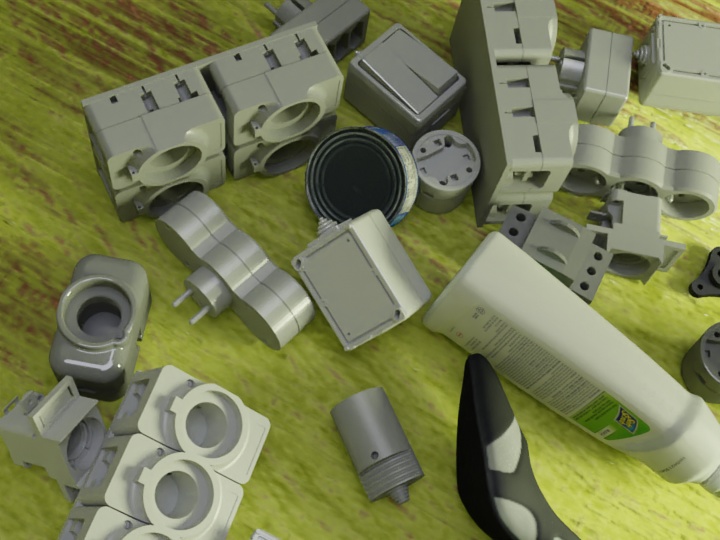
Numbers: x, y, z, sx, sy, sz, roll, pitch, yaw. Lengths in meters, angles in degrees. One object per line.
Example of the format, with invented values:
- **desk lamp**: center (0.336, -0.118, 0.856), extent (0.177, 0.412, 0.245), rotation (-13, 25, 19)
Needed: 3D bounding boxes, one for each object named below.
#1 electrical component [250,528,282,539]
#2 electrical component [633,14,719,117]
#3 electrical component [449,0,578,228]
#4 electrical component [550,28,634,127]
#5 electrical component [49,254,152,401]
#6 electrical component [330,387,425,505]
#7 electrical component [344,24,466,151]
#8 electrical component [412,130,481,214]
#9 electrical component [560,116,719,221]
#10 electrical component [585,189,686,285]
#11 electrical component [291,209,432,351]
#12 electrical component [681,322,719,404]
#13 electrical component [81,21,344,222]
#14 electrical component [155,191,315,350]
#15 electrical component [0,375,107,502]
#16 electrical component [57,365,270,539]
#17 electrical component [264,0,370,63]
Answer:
- **electrical component**: center (-0.043, 0.225, 0.716), extent (0.096, 0.061, 0.061), rotation (27, 66, 6)
- **electrical component**: center (0.280, -0.175, 0.931), extent (0.096, 0.061, 0.061), rotation (7, 65, -4)
- **electrical component**: center (0.123, -0.142, 0.874), extent (0.060, 0.105, 0.186), rotation (-2, 67, -8)
- **electrical component**: center (0.189, -0.169, 0.925), extent (0.077, 0.047, 0.065), rotation (12, 65, -1)
- **electrical component**: center (-0.188, 0.040, 0.782), extent (0.054, 0.059, 0.095), rotation (11, 65, -2)
- **electrical component**: center (0.014, 0.130, 0.774), extent (0.043, 0.043, 0.081), rotation (-21, 70, -15)
- **electrical component**: center (0.032, -0.157, 0.894), extent (0.096, 0.061, 0.062), rotation (42, 69, 12)
- **electrical component**: center (0.066, -0.078, 0.870), extent (0.055, 0.047, 0.055), rotation (3, 66, -6)
- **electrical component**: center (0.232, -0.095, 0.895), extent (0.138, 0.052, 0.073), rotation (14, 66, -1)
- **electrical component**: center (0.217, -0.028, 0.870), extent (0.081, 0.042, 0.063), rotation (12, 64, -2)
- **electrical component**: center (0.000, 0.000, 0.802), extent (0.096, 0.062, 0.061), rotation (58, 30, 0)
- **electrical component**: center (0.280, 0.073, 0.829), extent (0.055, 0.047, 0.055), rotation (3, 66, -6)
- **electrical component**: center (-0.109, -0.109, 0.831), extent (0.186, 0.105, 0.060), rotation (-22, 71, -15)
- **electrical component**: center (-0.107, 0.010, 0.808), extent (0.138, 0.052, 0.074), rotation (43, 68, 12)
- **electrical component**: center (-0.210, 0.114, 0.740), extent (0.064, 0.081, 0.042), rotation (9, 39, 27)
- **electrical component**: center (-0.132, 0.150, 0.719), extent (0.089, 0.062, 0.150), rotation (33, 63, -25)
- **electrical component**: center (-0.048, -0.209, 0.915), extent (0.076, 0.047, 0.083), rotation (44, 69, 13)
